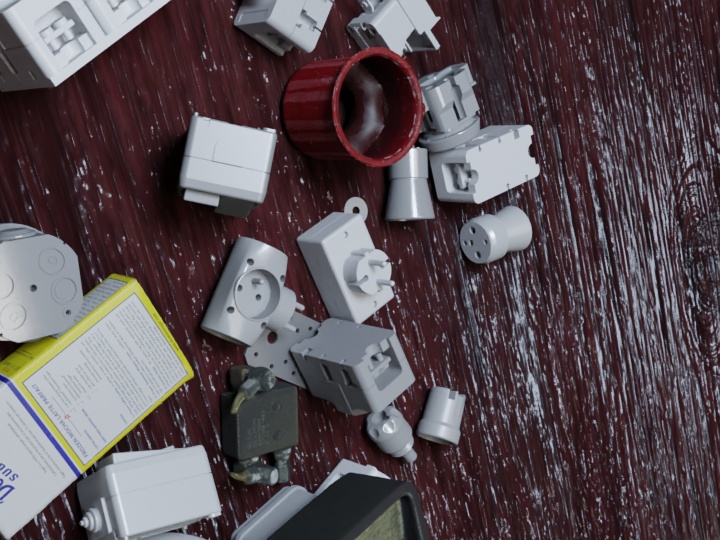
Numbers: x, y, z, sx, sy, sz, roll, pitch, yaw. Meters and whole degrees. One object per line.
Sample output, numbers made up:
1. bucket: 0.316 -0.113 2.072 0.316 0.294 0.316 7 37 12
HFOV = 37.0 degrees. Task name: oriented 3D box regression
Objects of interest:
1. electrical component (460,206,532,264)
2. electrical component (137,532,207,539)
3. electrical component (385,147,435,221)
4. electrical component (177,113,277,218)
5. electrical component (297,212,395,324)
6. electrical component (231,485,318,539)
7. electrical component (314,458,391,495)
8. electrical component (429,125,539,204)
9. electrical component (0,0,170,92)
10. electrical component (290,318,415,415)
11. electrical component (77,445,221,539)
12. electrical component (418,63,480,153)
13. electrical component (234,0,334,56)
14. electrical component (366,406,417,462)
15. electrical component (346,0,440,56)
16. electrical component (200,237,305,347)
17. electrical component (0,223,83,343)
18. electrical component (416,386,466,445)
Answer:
1. electrical component: 0.128 -0.033 1.018 0.055 0.045 0.045 -20 107 -36
2. electrical component: -0.145 0.231 0.800 0.080 0.080 0.051 -6 103 -39
3. electrical component: 0.043 -0.076 0.945 0.044 0.044 0.065 -3 92 -39
4. electrical component: -0.101 -0.074 0.796 0.062 0.096 0.061 11 87 -11
5. electrical component: 0.000 0.000 0.895 0.047 0.076 0.083 -37 117 -31
6. electrical component: -0.048 0.246 0.896 0.078 0.057 0.113 -38 117 -30
7. electrical component: 0.008 0.212 0.942 0.055 0.050 0.089 -48 122 -25
8. electrical component: 0.112 -0.098 0.989 0.089 0.056 0.050 -26 111 -35
9. electrical component: -0.182 -0.188 0.714 0.150 0.089 0.061 -46 121 -26
10. electrical component: -0.005 0.081 0.885 0.050 0.089 0.055 -38 118 -30
11. electrical component: -0.161 0.164 0.782 0.096 0.062 0.061 -6 73 -39
12. electrical component: 0.073 -0.141 0.952 0.078 0.058 0.057 -36 113 -31
13. electrical component: -0.056 -0.222 0.840 0.056 0.050 0.089 30 76 -39
14. electrical component: 0.032 0.151 0.966 0.035 0.035 0.061 -52 126 -23
15. electrical component: 0.026 -0.211 0.916 0.063 0.042 0.081 -51 123 -19
16. electrical component: -0.078 0.024 0.852 0.079 0.044 0.077 29 77 -34
17. electrical component: -0.229 0.010 0.722 0.080 0.051 0.080 -6 99 -39
18. electrical component: 0.077 0.135 0.999 0.040 0.040 0.046 28 71 -38
